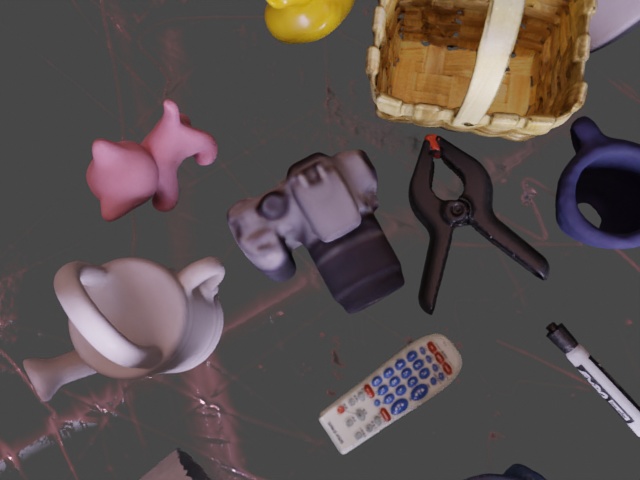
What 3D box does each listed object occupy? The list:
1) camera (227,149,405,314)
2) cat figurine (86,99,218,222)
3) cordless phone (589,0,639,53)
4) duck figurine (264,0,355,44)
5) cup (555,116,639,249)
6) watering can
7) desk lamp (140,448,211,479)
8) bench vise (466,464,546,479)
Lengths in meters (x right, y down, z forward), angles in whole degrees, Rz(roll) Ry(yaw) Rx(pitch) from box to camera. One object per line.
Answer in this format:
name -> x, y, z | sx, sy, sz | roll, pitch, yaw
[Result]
camera -> 0.005, 0.002, 0.520 | 0.143, 0.101, 0.137 | -29, 79, 1
cat figurine -> -0.167, -0.076, 0.542 | 0.067, 0.118, 0.128 | 35, 85, 11
cordless phone -> 0.247, -0.265, 0.498 | 0.094, 0.185, 0.147 | -27, 78, 1
duck figurine -> -0.013, -0.255, 0.573 | 0.104, 0.086, 0.077 | -30, 78, 0
cup -> 0.240, -0.043, 0.506 | 0.091, 0.095, 0.118 | -20, 79, 2
watering can -> -0.159, 0.071, 0.477 | 0.101, 0.194, 0.173 | 32, 85, 11
desk lamp -> -0.123, 0.254, 0.432 | 0.203, 0.213, 0.118 | -42, 79, -2
bench vise -> 0.112, 0.266, 0.402 | 0.121, 0.220, 0.207 | 31, 85, 10
